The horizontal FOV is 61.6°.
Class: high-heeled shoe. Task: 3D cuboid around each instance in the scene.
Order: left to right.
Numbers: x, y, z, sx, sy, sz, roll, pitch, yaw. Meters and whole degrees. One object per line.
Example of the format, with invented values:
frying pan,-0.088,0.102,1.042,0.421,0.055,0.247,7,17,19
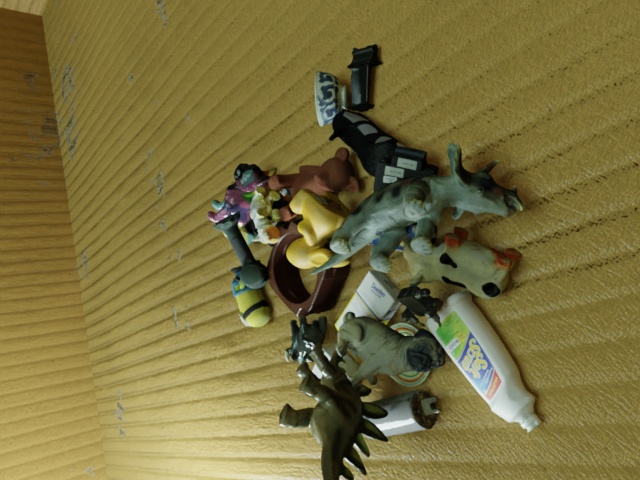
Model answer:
high-heeled shoe,0.130,-0.205,1.139,0.249,0.145,0.086,26,129,14

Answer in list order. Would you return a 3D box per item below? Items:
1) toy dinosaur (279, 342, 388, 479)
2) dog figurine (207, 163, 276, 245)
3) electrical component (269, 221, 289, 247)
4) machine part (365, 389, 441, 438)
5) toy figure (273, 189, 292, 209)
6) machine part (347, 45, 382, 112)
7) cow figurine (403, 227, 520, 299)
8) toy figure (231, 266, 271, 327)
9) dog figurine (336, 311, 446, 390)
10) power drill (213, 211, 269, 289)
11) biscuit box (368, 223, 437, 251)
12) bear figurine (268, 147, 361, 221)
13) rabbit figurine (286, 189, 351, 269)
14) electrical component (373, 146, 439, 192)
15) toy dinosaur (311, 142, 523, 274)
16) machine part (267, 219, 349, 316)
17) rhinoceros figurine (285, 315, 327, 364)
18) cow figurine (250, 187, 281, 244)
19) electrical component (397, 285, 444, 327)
toy dinosaur,0.032,0.339,1.024,0.198,0.471,0.105,31,115,-4
dog figurine,-0.190,-0.104,1.461,0.219,0.108,0.191,-35,109,22
electrical component,-0.108,-0.016,1.436,0.094,0.021,0.063,-19,79,47
machine part,0.157,0.364,1.115,0.243,0.079,0.079,-33,68,44
toy figure,-0.097,-0.112,1.389,0.154,0.064,0.058,-48,20,34
machine part,0.093,-0.350,1.168,0.084,0.039,0.138,12,100,44
cow figurine,0.241,0.046,0.967,0.195,0.085,0.127,23,115,24
toy figure,-0.197,0.157,1.507,0.089,0.082,0.180,-35,64,44
dog figurine,0.143,0.197,1.074,0.190,0.121,0.172,-30,80,25
power drill,-0.199,0.033,1.394,0.232,0.086,0.207,-129,19,-83
biscuit box,0.142,-0.015,1.116,0.203,0.063,0.059,11,100,48
bear figurine,-0.010,-0.128,1.238,0.196,0.132,0.120,-19,88,54
rabbit figurine,-0.002,-0.004,1.162,0.162,0.122,0.173,46,114,24
electrical component,0.165,-0.110,1.042,0.115,0.058,0.134,16,116,14
toy dinosaur,0.143,-0.052,0.965,0.405,0.192,0.131,-17,118,43
machine part,-0.032,0.066,1.306,0.202,0.087,0.200,43,123,40
rhinoceros figurine,-0.034,0.247,1.312,0.190,0.073,0.112,127,142,-61
cow figurine,-0.139,-0.042,1.320,0.167,0.068,0.098,-100,31,-41
electrical component,0.183,0.123,0.982,0.102,0.078,0.045,-16,41,60
